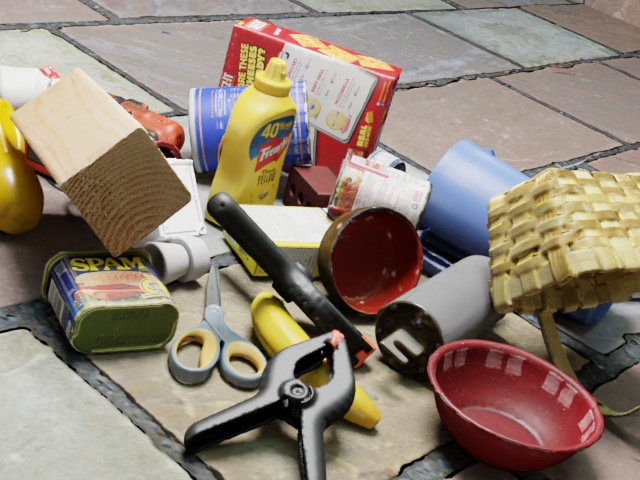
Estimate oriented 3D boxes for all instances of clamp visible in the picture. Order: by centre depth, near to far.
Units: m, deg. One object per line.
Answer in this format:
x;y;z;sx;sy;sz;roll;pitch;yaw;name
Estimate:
-0.014;0.141;0.861;0.120;0.039;0.171;34;49;16;clamp
-0.030;0.036;1.016;0.210;0.036;0.164;46;-2;-5;clamp

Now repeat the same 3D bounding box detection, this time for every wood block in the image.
-0.211;-0.079;1.007;0.090;0.090;0.206;-38;34;-8;wood block

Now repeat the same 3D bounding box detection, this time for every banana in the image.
-0.016;0.099;0.968;0.069;0.037;0.198;10;26;-37;banana

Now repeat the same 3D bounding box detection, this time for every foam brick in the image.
-0.002;-0.048;1.260;0.051;0.053;0.078;0;29;-30;foam brick

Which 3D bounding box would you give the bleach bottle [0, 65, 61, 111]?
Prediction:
-0.400;-0.164;1.170;0.251;0.068;0.102;0;28;-1;bleach bottle

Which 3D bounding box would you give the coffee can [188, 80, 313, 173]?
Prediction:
-0.082;-0.136;1.285;0.140;0.103;0.103;-4;27;1;coffee can

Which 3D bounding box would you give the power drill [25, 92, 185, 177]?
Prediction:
-0.279;-0.131;1.256;0.185;0.057;0.187;21;27;22;power drill

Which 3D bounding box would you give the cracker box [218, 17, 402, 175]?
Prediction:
-0.021;-0.173;1.369;0.214;0.164;0.072;20;24;6;cracker box

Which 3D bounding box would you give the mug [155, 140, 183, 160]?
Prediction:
-0.216;-0.072;1.149;0.082;0.093;0.117;29;49;34;mug

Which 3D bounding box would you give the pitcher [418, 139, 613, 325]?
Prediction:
0.229;0.002;1.230;0.243;0.149;0.144;32;14;23;pitcher

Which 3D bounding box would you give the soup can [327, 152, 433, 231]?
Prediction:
0.066;-0.048;1.183;0.102;0.069;0.068;20;26;1;soup can

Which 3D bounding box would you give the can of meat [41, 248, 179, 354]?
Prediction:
-0.184;0.054;0.944;0.101;0.057;0.084;-1;33;-32;can of meat

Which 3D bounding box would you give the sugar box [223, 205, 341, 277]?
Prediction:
-0.008;0.002;1.166;0.175;0.048;0.093;5;28;-31;sugar box

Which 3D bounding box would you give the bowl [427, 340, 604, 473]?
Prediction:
0.165;0.156;0.947;0.162;0.055;0.162;13;26;-7;bowl

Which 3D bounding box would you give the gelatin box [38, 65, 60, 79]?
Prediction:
-0.349;-0.171;1.247;0.030;0.089;0.073;57;2;-13;gelatin box

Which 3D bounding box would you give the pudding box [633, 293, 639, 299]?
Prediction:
0.353;0.035;1.318;0.113;0.039;0.090;1;30;-25;pudding box

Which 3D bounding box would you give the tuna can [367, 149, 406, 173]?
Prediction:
0.070;-0.065;1.296;0.034;0.086;0.086;28;28;19;tuna can

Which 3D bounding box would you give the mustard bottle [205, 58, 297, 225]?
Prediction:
-0.069;-0.109;1.180;0.058;0.192;0.096;30;29;25;mustard bottle

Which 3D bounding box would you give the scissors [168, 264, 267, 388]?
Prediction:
-0.083;0.081;0.996;0.096;0.016;0.201;20;26;2;scissors
